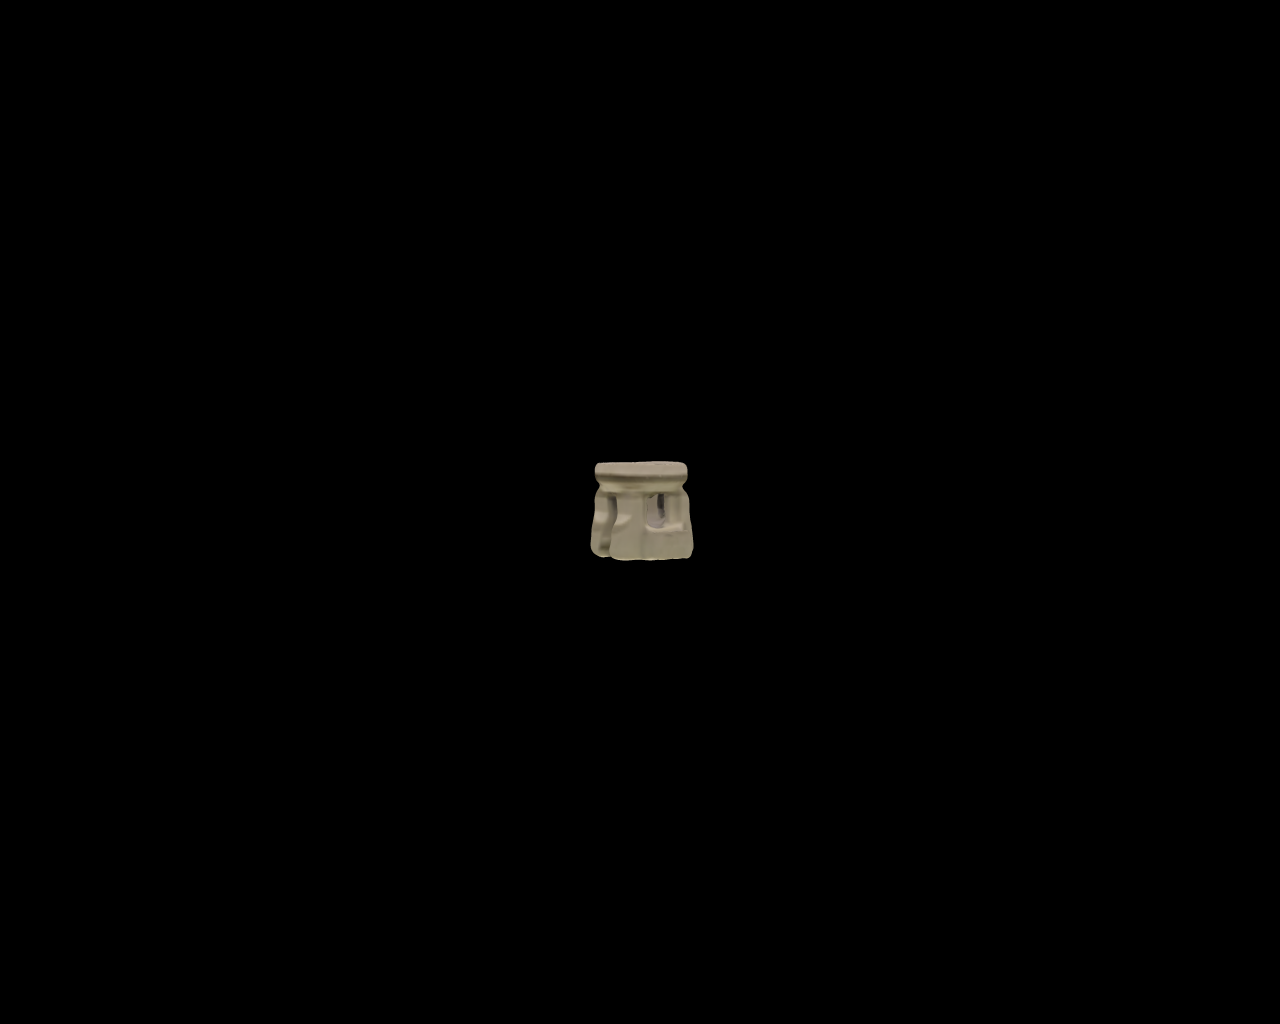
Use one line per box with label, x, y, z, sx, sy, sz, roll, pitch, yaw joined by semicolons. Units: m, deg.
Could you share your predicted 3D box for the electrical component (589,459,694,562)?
electrical component;0.001;-0.003;0.650;0.058;0.057;0.078;-3;6;-32
